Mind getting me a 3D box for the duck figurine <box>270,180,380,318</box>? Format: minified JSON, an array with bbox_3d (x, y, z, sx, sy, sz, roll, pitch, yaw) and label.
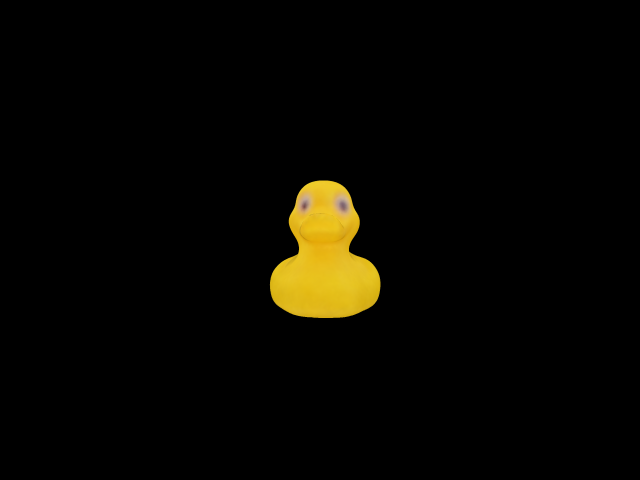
[{"bbox_3d":[0.004,0.001,0.400,0.077,0.086,0.104,0,7,4],"label":"duck figurine"}]
